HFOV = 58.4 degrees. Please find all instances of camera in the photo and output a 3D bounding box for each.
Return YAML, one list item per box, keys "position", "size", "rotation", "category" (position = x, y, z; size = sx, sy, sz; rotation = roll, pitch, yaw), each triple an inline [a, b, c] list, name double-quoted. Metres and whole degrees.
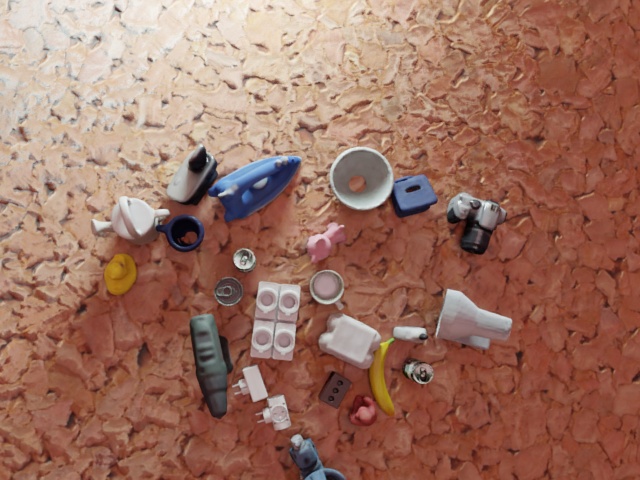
- position: [0.407, -0.040, 1.503]
  size: [0.143, 0.100, 0.137]
  rotation: [19, 82, -4]
  category: "camera"

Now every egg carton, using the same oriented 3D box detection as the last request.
- position: [0.077, 0.254, 1.450]
  size: [0.150, 0.069, 0.107]
  rotation: [25, 82, -3]
  category: "egg carton"

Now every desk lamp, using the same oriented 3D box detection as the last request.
- position: [0.369, 0.202, 1.415]
  size: [0.203, 0.213, 0.118]
  rotation: [16, 82, -4]
  category: "desk lamp"

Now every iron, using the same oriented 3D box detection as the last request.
- position: [-0.151, -0.156, 1.434]
  size: [0.258, 0.141, 0.118]
  rotation: [-33, 88, -9]
  category: "iron"

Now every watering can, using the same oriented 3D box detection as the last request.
- position: [-0.451, -0.045, 1.362]
  size: [0.173, 0.194, 0.101]
  rotation: [-36, 88, -9]
  category: "watering can"

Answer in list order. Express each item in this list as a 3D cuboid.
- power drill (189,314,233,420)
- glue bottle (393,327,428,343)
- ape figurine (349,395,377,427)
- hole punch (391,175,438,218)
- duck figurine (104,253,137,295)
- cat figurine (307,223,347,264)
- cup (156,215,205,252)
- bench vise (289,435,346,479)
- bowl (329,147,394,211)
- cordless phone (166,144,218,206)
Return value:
- position: [-0.250, 0.288, 1.340]
  size: [0.075, 0.208, 0.230]
  rotation: [-14, 85, -7]
  category: "power drill"
- position: [0.236, 0.236, 1.417]
  size: [0.078, 0.173, 0.037]
  rotation: [3, 83, -5]
  category: "glue bottle"
- position: [0.109, 0.432, 1.422]
  size: [0.078, 0.092, 0.076]
  rotation: [-33, 88, -9]
  category: "ape figurine"
- position: [0.240, -0.119, 1.499]
  size: [0.109, 0.091, 0.101]
  rotation: [-17, 86, -8]
  category: "hole punch"
- position: [-0.493, 0.082, 1.398]
  size: [0.077, 0.086, 0.105]
  rotation: [10, 83, -5]
  category: "duck figurine"
- position: [0.013, 0.005, 1.446]
  size: [0.128, 0.117, 0.067]
  rotation: [-39, 89, -9]
  category: "cat figurine"
- position: [-0.343, -0.014, 1.421]
  size: [0.118, 0.095, 0.092]
  rotation: [10, 83, -5]
  category: "cup"
- position: [-0.016, 0.567, 1.328]
  size: [0.207, 0.219, 0.121]
  rotation: [45, 81, 0]
  category: "bench vise"
- position: [0.105, -0.154, 1.496]
  size: [0.167, 0.074, 0.167]
  rotation: [1, 84, -6]
  category: "bowl"
- position: [-0.317, -0.164, 1.395]
  size: [0.094, 0.185, 0.148]
  rotation: [29, 81, -2]
  category: "cordless phone"
